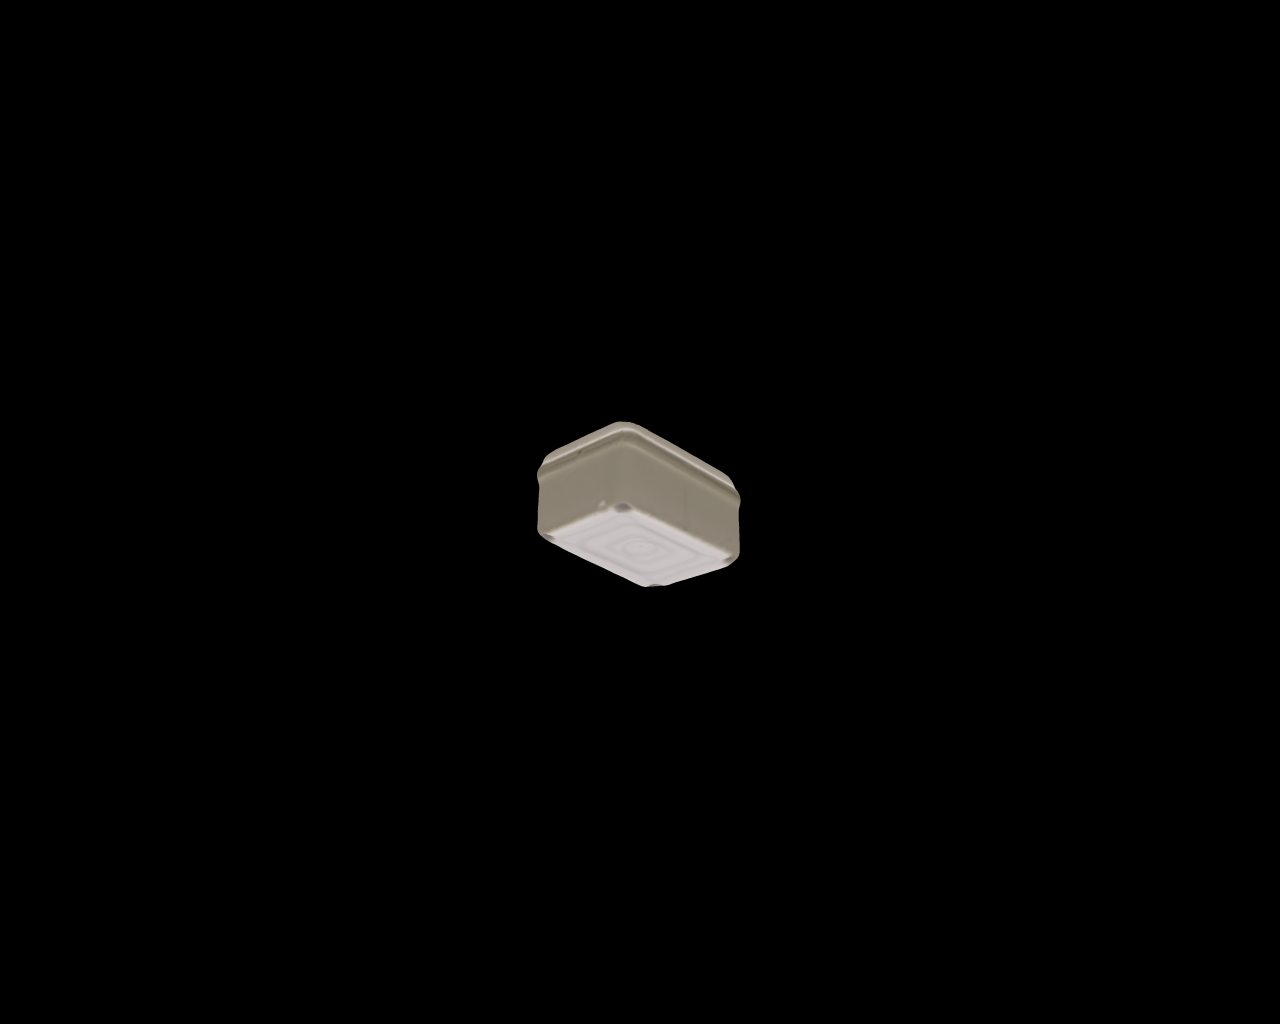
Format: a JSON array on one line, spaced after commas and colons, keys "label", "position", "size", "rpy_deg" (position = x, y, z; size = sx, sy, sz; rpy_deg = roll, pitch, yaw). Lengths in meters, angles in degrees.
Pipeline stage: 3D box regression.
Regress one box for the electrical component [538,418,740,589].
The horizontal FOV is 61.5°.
[{"label": "electrical component", "position": [0.001, -0.003, 0.650], "size": [0.078, 0.057, 0.113], "rpy_deg": [-21, -33, 36]}]
